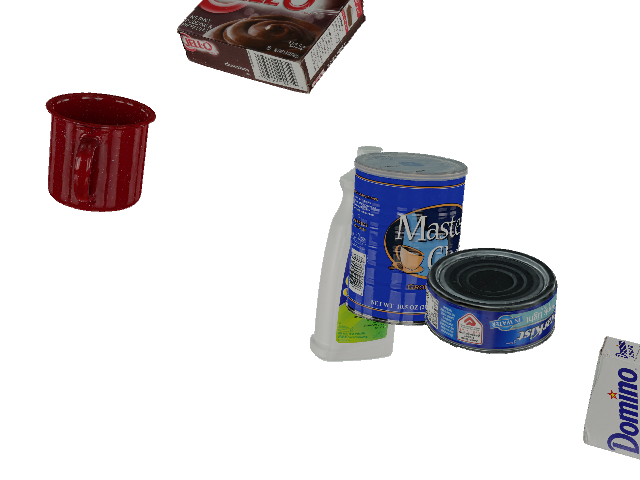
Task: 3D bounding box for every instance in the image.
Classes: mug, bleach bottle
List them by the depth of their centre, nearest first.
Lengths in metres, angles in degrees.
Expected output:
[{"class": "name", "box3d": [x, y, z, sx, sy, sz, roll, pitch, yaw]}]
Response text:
[{"class": "mug", "box3d": [-0.193, -0.071, 0.918, 0.093, 0.081, 0.117, 7, 23, -6]}, {"class": "bleach bottle", "box3d": [0.044, 0.014, 1.263, 0.102, 0.251, 0.068, -2, 16, -17]}]

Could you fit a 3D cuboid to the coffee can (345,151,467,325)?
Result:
[{"class": "coffee can", "box3d": [0.078, -0.004, 0.986, 0.103, 0.140, 0.103, 3, 14, -1]}]

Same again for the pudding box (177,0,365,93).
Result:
[{"class": "pudding box", "box3d": [-0.036, -0.163, 0.800, 0.114, 0.090, 0.039, 21, -30, 24]}]

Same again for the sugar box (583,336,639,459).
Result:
[{"class": "sugar box", "box3d": [0.317, 0.149, 0.900, 0.176, 0.093, 0.048, 12, 23, 18]}]

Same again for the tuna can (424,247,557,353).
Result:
[{"class": "tuna can", "box3d": [0.112, 0.037, 0.700, 0.086, 0.034, 0.086, -1, 26, 1]}]
